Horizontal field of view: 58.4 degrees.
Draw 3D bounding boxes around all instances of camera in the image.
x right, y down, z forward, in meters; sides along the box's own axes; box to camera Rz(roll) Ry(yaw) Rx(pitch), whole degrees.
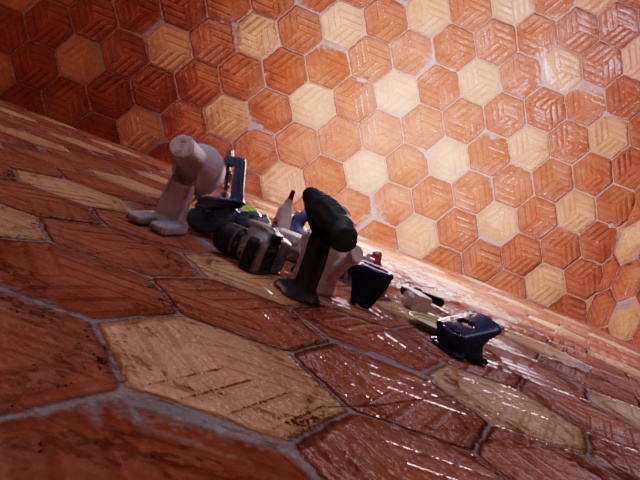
[{"bbox_3d":[-0.148,0.003,1.228,0.136,0.101,0.143,23,6,20],"label":"camera"}]

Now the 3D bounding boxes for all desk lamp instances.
[{"bbox_3d":[-0.308,-0.124,1.277,0.118,0.213,0.203,22,6,7],"label":"desk lamp"}]

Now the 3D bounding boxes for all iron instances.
[{"bbox_3d":[-0.016,-0.026,1.800,0.258,0.141,0.119,22,6,5],"label":"iron"}]

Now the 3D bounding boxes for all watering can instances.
[{"bbox_3d":[0.021,0.018,1.233,0.172,0.194,0.101,23,6,23],"label":"watering can"}]

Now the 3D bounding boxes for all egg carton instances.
[{"bbox_3d":[-0.074,0.017,1.541,0.150,0.069,0.107,21,5,1],"label":"egg carton"}]

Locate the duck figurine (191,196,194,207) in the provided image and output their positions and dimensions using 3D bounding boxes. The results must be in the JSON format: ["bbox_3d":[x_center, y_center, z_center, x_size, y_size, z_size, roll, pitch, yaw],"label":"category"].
[{"bbox_3d":[-0.365,-0.106,1.551,0.104,0.086,0.078,23,6,20],"label":"duck figurine"}]

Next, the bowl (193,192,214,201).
[{"bbox_3d":[-0.385,-0.137,1.834,0.167,0.075,0.167,21,5,-2],"label":"bowl"}]

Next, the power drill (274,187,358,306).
[{"bbox_3d":[-0.013,0.010,1.112,0.076,0.208,0.229,18,6,-28],"label":"power drill"}]

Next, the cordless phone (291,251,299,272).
[{"bbox_3d":[0.013,0.005,1.376,0.094,0.185,0.148,22,6,11],"label":"cordless phone"}]

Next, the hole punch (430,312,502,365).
[{"bbox_3d":[0.291,0.188,1.144,0.101,0.091,0.108,19,6,-26],"label":"hole punch"}]

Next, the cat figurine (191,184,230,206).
[{"bbox_3d":[-0.304,-0.108,1.634,0.127,0.118,0.067,22,6,13],"label":"cat figurine"}]

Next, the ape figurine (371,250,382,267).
[{"bbox_3d":[0.161,0.074,1.751,0.077,0.092,0.076,25,7,34],"label":"ape figurine"}]

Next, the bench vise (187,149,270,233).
[{"bbox_3d":[-0.201,-0.098,1.386,0.207,0.220,0.121,22,5,4],"label":"bench vise"}]

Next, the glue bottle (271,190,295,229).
[{"bbox_3d":[-0.107,-0.064,1.654,0.037,0.173,0.078,17,7,-33],"label":"glue bottle"}]

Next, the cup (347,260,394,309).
[{"bbox_3d":[0.094,0.099,1.244,0.118,0.095,0.091,17,7,-39],"label":"cup"}]
